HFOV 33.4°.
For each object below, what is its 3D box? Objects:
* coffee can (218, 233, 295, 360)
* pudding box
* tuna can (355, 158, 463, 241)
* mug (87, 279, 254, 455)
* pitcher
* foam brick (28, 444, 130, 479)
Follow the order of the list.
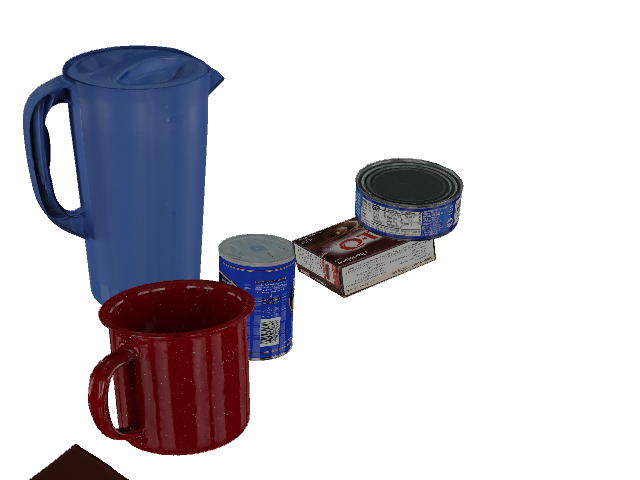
[{"bbox_3d":[-0.085,0.074,1.414,0.103,0.140,0.103,2,21,-1],"label":"coffee can"},{"bbox_3d":[0.043,0.010,1.048,0.113,0.039,0.090,-23,26,-24],"label":"pudding box"},{"bbox_3d":[0.070,-0.033,0.855,0.086,0.034,0.086,1,29,-1],"label":"tuna can"},{"bbox_3d":[-0.092,0.080,0.641,0.093,0.081,0.117,11,22,32],"label":"mug"},{"bbox_3d":[-0.179,-0.053,1.008,0.149,0.243,0.144,9,26,12],"label":"pitcher"},{"bbox_3d":[-0.093,0.136,0.451,0.078,0.051,0.052,24,45,31],"label":"foam brick"}]
